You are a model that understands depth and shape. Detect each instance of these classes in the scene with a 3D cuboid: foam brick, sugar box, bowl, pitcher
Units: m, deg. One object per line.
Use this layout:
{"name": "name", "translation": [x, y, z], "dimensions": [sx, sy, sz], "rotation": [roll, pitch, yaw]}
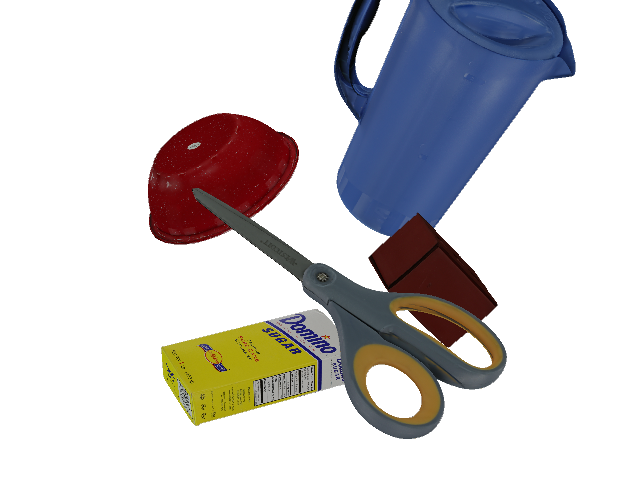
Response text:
{"name": "foam brick", "translation": [0.083, 0.030, 0.791], "dimensions": [0.078, 0.051, 0.053], "rotation": [43, 10, -30]}
{"name": "sugar box", "translation": [-0.061, 0.123, 1.067], "dimensions": [0.176, 0.048, 0.093], "rotation": [-15, 32, -22]}
{"name": "bowl", "translation": [-0.104, -0.070, 1.000], "dimensions": [0.162, 0.055, 0.162], "rotation": [-22, 34, 15]}
{"name": "pitcher", "translation": [0.093, -0.121, 0.939], "dimensions": [0.144, 0.149, 0.243], "rotation": [-8, -36, -32]}

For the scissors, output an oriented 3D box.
{"name": "scissors", "translation": [-0.001, 0.039, 0.571], "dimensions": [0.202, 0.096, 0.016], "rotation": [23, -40, 11]}
